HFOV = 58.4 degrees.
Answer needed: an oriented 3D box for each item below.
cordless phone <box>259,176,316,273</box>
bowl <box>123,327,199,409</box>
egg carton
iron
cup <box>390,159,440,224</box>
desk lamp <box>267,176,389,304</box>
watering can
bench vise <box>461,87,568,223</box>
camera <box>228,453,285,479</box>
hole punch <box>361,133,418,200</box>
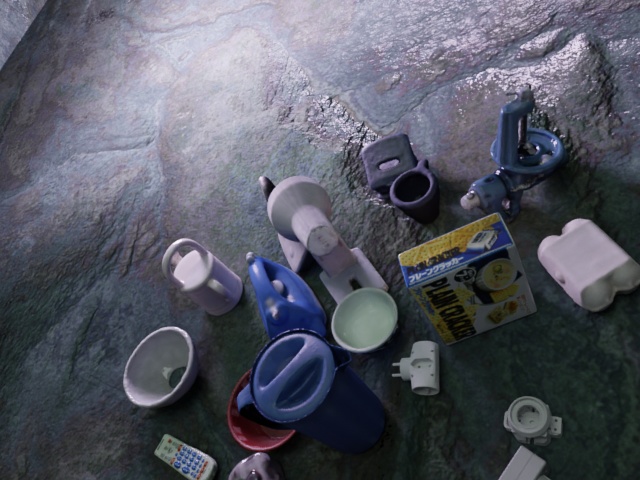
[{"bbox_3d":[-0.067,-0.033,1.143,0.094,0.186,0.147,-34,48,5],"label":"cordless phone"},{"bbox_3d":[-0.302,0.263,1.143,0.167,0.075,0.167,-15,52,20],"label":"bowl"},{"bbox_3d":[0.416,0.038,0.893,0.107,0.070,0.150,-35,48,4],"label":"egg carton"},{"bbox_3d":[-0.092,0.097,1.094,0.118,0.142,0.257,-36,48,3],"label":"iron"},{"bbox_3d":[0.194,-0.085,1.091,0.091,0.095,0.118,5,61,32],"label":"cup"},{"bbox_3d":[0.010,0.004,1.053,0.118,0.214,0.202,-38,48,1],"label":"desk lamp"},{"bbox_3d":[-0.256,0.069,1.173,0.172,0.195,0.101,0,59,30],"label":"watering can"},{"bbox_3d":[0.327,-0.135,0.964,0.121,0.220,0.207,26,73,40],"label":"bench vise"},{"bbox_3d":[-0.118,0.430,0.902,0.137,0.101,0.143,-32,48,6],"label":"camera"},{"bbox_3d":[0.148,-0.150,1.165,0.108,0.091,0.101,-18,51,18],"label":"hole punch"}]
